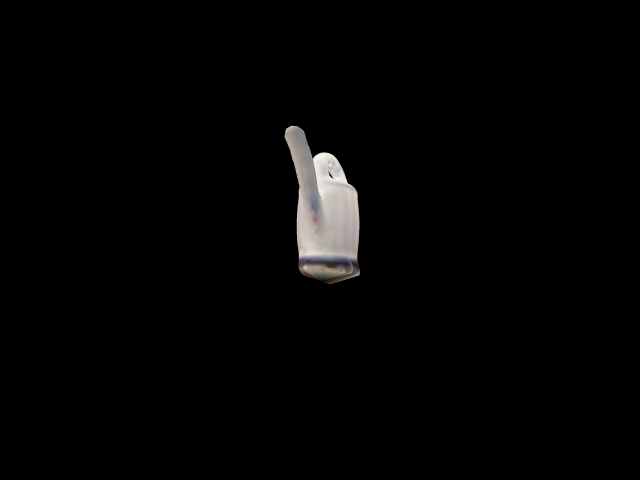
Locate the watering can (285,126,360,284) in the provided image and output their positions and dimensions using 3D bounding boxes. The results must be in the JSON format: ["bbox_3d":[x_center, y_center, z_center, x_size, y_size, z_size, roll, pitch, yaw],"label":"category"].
[{"bbox_3d":[0.003,-0.043,0.850,0.104,0.226,0.345,-3,-9,16],"label":"watering can"}]
